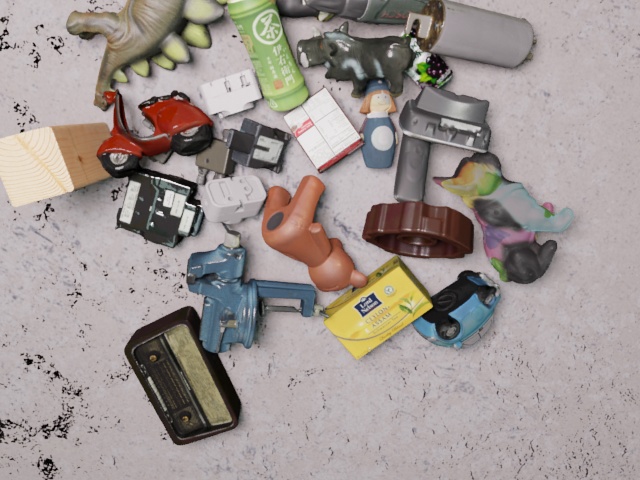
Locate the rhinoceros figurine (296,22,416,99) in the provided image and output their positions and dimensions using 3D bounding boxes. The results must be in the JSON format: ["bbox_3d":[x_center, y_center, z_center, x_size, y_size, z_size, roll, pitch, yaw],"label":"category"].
[{"bbox_3d":[0.052,-0.277,0.824,0.191,0.112,0.073,14,77,30],"label":"rhinoceros figurine"}]

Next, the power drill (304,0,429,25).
[{"bbox_3d":[0.105,-0.402,0.753,0.232,0.086,0.207,-2,130,-36],"label":"power drill"}]

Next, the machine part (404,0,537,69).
[{"bbox_3d":[0.237,-0.314,0.822,0.243,0.079,0.079,3,105,-23],"label":"machine part"}]

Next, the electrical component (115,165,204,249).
[{"bbox_3d":[-0.263,-0.053,0.904,0.134,0.058,0.114,20,104,-7],"label":"electrical component"}]

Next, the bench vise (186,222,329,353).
[{"bbox_3d":[-0.107,0.091,0.913,0.241,0.129,0.223,6,99,-15],"label":"bench vise"}]

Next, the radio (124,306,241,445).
[{"bbox_3d":[-0.245,0.247,0.969,0.131,0.073,0.229,-21,103,3],"label":"radio"}]

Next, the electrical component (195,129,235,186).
[{"bbox_3d":[-0.163,-0.136,0.896,0.078,0.045,0.102,13,102,24],"label":"electrical component"}]

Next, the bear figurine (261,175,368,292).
[{"bbox_3d":[-0.003,0.001,0.910,0.195,0.120,0.132,35,56,-35],"label":"bear figurine"}]

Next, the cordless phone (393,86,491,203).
[{"bbox_3d":[0.191,-0.136,0.851,0.147,0.088,0.184,13,77,-5],"label":"cordless phone"}]

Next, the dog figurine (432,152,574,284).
[{"bbox_3d":[0.288,-0.041,0.905,0.219,0.108,0.191,21,105,-3],"label":"dog figurine"}]

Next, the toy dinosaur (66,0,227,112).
[{"bbox_3d":[-0.230,-0.393,0.803,0.198,0.105,0.471,26,111,-16],"label":"toy dinosaur"}]

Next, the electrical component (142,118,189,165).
[{"bbox_3d":[-0.263,-0.159,0.896,0.094,0.021,0.063,35,100,-10],"label":"electrical component"}]

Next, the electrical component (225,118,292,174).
[{"bbox_3d":[-0.108,-0.152,0.858,0.119,0.048,0.074,2,111,-45],"label":"electrical component"}]

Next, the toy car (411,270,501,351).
[{"bbox_3d":[0.249,0.134,0.952,0.162,0.109,0.102,-36,117,-3],"label":"toy car"}]

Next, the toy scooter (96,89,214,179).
[{"bbox_3d":[-0.266,-0.184,0.837,0.184,0.075,0.135,-23,82,-17],"label":"toy scooter"}]

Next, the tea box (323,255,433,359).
[{"bbox_3d":[0.100,0.118,0.944,0.169,0.068,0.098,-40,101,15],"label":"tea box"}]

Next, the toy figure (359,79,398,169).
[{"bbox_3d":[0.097,-0.196,0.884,0.064,0.058,0.154,-12,106,-39],"label":"toy figure"}]

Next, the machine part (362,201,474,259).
[{"bbox_3d":[0.159,-0.015,0.869,0.179,0.179,0.056,11,78,-5],"label":"machine part"}]

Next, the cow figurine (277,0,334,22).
[{"bbox_3d":[-0.032,-0.376,0.827,0.167,0.068,0.098,20,108,-3],"label":"cow figurine"}]
